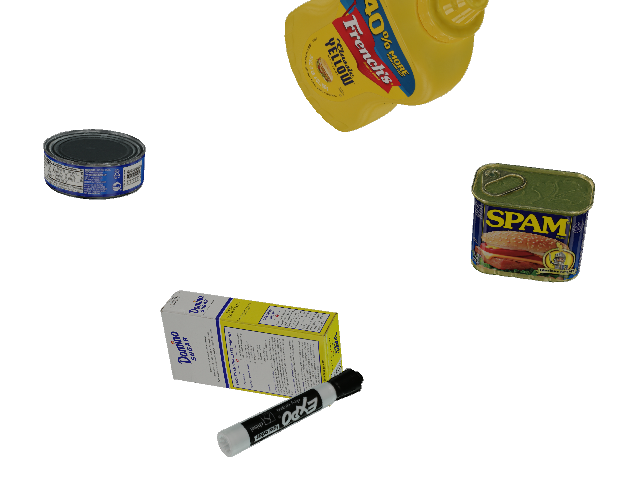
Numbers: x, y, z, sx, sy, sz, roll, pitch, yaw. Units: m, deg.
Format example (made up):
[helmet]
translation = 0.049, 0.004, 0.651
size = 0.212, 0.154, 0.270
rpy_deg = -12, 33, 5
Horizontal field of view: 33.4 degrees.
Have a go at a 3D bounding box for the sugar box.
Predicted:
[sugar box]
translation = -0.068, 0.107, 1.073
size = 0.176, 0.093, 0.048
rpy_deg = 9, 35, 20

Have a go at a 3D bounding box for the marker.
[marker]
translation = -0.018, 0.119, 0.753
size = 0.120, 0.020, 0.020
rpy_deg = -22, 12, -33

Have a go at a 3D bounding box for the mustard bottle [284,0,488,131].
[mustard bottle]
translation = 0.047, -0.133, 0.694
size = 0.058, 0.096, 0.192
rpy_deg = -28, 8, -26

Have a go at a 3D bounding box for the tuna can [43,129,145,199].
[tuna can]
translation = -0.194, -0.066, 0.916
size = 0.086, 0.034, 0.086
rpy_deg = 5, 24, -2

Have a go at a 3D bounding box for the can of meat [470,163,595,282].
[can of meat]
translation = 0.182, -0.014, 0.930
size = 0.102, 0.084, 0.057
rpy_deg = 8, 41, 13
